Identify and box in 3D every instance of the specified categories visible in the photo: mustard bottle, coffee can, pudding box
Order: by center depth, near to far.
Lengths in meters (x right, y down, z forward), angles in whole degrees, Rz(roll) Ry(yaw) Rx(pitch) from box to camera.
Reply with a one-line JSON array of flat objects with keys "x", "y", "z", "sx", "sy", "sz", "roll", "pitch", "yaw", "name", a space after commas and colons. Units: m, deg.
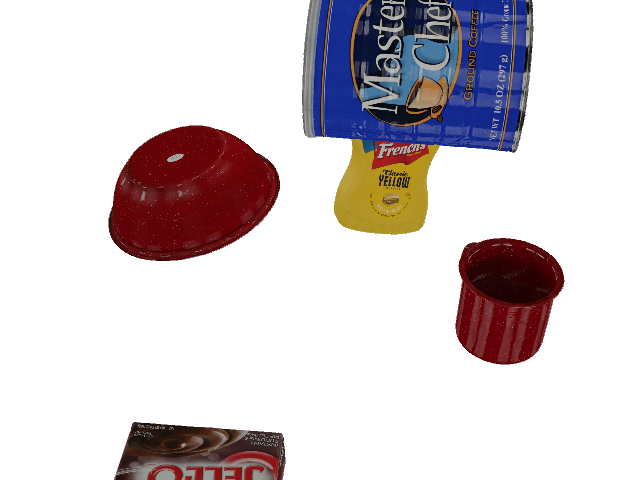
[{"x": 0.063, "y": -0.114, "z": 0.707, "sx": 0.140, "sy": 0.103, "sz": 0.103, "roll": 5, "pitch": 0, "yaw": 4, "name": "coffee can"}, {"x": -0.084, "y": 0.170, "z": 0.737, "sx": 0.113, "sy": 0.039, "sz": 0.090, "roll": 2, "pitch": 28, "yaw": 3, "name": "pudding box"}, {"x": 0.076, "y": -0.102, "z": 1.092, "sx": 0.096, "sy": 0.192, "sz": 0.058, "roll": 4, "pitch": 27, "yaw": -13, "name": "mustard bottle"}]

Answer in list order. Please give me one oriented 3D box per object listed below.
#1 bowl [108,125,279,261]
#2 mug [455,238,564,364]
[{"x": -0.120, "y": -0.054, "z": 0.948, "sx": 0.162, "sy": 0.055, "sz": 0.162, "roll": -10, "pitch": 39, "yaw": 8, "name": "bowl"}, {"x": 0.161, "y": 0.051, "z": 0.976, "sx": 0.093, "sy": 0.081, "sz": 0.117, "roll": -17, "pitch": 43, "yaw": -22, "name": "mug"}]
